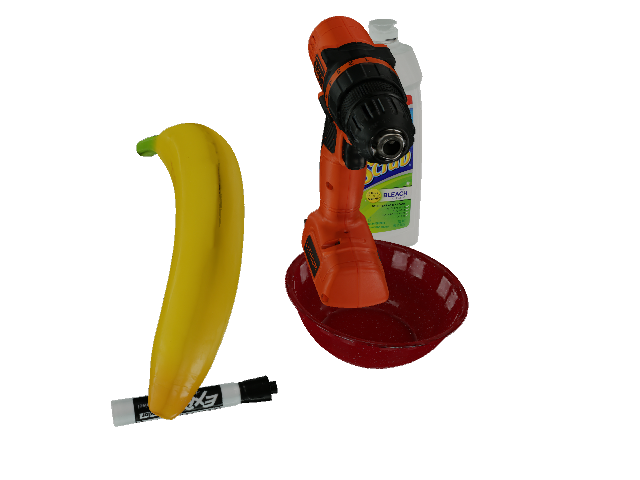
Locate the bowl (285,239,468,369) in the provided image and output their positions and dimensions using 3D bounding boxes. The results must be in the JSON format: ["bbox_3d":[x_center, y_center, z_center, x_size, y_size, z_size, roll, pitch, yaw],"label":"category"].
[{"bbox_3d":[0.046,0.064,0.941,0.162,0.055,0.162,6,32,-4],"label":"bowl"}]

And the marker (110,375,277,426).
[{"bbox_3d":[-0.091,0.116,0.778,0.121,0.020,0.020,-8,2,-12],"label":"marker"}]

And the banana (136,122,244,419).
[{"bbox_3d":[-0.067,-0.001,0.570,0.037,0.198,0.070,21,-50,-29],"label":"banana"}]

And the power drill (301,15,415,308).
[{"bbox_3d":[0.025,-0.047,0.764,0.057,0.188,0.184,-1,32,-9],"label":"power drill"}]

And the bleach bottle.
[{"bbox_3d":[0.060,-0.114,1.164,0.102,0.251,0.068,-5,25,-8],"label":"bleach bottle"}]
